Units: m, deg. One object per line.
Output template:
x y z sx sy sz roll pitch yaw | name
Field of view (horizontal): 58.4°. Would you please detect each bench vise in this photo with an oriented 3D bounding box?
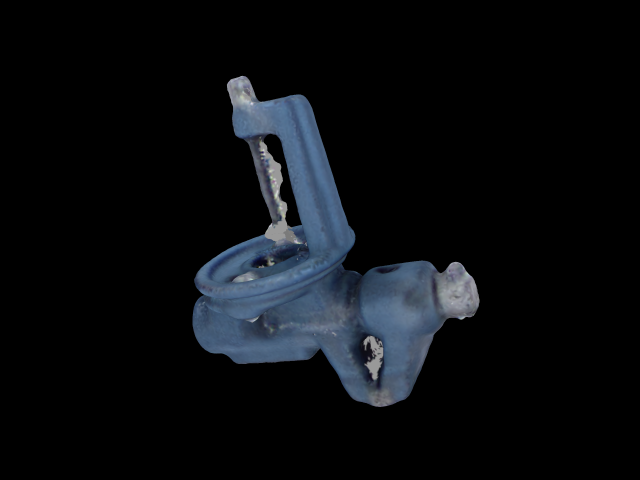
0.004 -0.003 0.411 0.207 0.220 0.121 1 22 2 | bench vise
